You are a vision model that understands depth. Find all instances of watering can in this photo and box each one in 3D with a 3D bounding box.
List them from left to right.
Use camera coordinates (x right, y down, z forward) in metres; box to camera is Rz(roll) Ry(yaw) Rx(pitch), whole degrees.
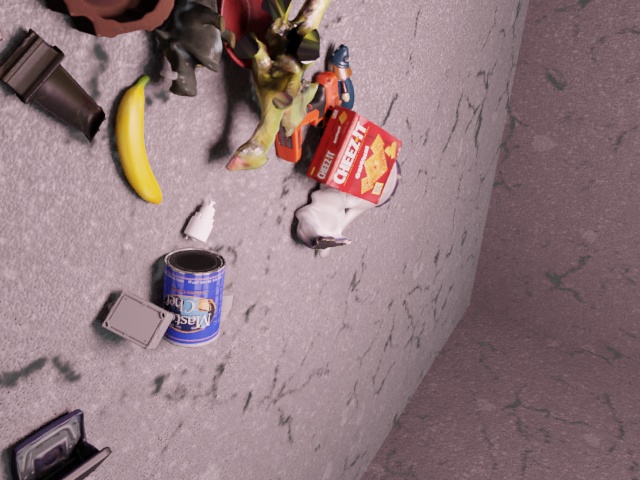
[{"bbox_3d":[0.104,-0.118,1.347,0.225,0.105,0.343,-4,119,-56],"label":"watering can"}]

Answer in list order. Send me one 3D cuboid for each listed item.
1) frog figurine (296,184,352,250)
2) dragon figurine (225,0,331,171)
[{"bbox_3d":[0.004,-0.061,1.216,0.137,0.121,0.161,1,71,-34],"label":"frog figurine"},{"bbox_3d":[-0.043,-0.292,0.885,0.414,0.122,0.240,-60,173,-12],"label":"dragon figurine"}]
